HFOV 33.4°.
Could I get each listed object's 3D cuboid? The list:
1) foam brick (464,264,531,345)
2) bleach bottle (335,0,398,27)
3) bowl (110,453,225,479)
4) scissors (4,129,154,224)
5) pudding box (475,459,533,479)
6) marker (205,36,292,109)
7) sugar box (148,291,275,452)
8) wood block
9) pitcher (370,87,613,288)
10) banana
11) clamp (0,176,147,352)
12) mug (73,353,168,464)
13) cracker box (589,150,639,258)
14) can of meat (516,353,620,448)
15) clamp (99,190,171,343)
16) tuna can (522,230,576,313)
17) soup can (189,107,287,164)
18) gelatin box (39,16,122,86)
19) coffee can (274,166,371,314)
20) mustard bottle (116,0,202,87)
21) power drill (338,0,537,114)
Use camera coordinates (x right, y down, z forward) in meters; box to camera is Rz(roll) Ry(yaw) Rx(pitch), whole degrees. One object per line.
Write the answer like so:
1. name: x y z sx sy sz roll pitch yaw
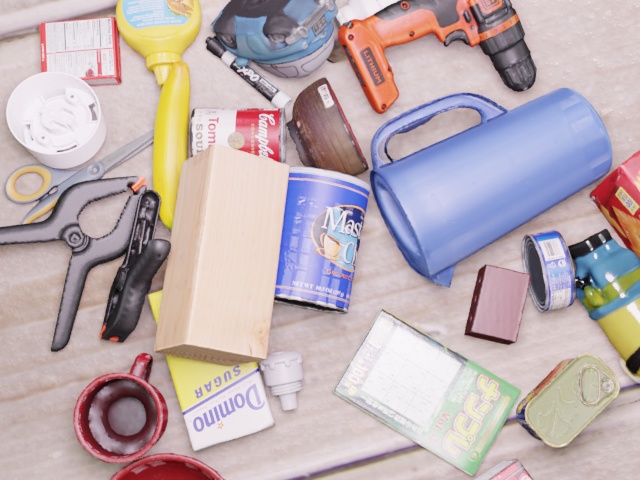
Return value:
1. foam brick: 0.192 0.070 1.158 0.051 0.053 0.078 14 82 3
2. bleach bottle: 0.126 -0.313 1.210 0.251 0.068 0.102 -30 86 -1
3. bowl: -0.159 0.306 1.129 0.162 0.055 0.162 0 82 1
4. scissors: -0.273 -0.086 1.207 0.096 0.016 0.201 42 84 6
5. pudding box: 0.172 0.265 1.101 0.090 0.113 0.039 -33 80 -4
6. marker: -0.084 -0.192 1.218 0.121 0.020 0.020 40 84 6
7. sugar box: -0.117 0.131 1.159 0.093 0.048 0.176 -18 81 -3
8. wood block: -0.101 0.018 1.100 0.090 0.090 0.206 15 73 -28
9. pitcher: 0.179 -0.076 1.142 0.242 0.149 0.145 -28 50 -7
10. banana: -0.160 -0.095 1.181 0.037 0.070 0.198 2 82 -34
11. clamp: -0.280 -0.005 1.174 0.164 0.036 0.210 43 82 -11
12. mug: -0.203 0.176 1.135 0.093 0.081 0.117 15 83 3
13. cracker box: 0.378 0.007 1.109 0.072 0.164 0.214 -33 82 -2
14. can of meat: 0.258 0.169 1.127 0.102 0.084 0.057 -43 83 -5
15. clamp: -0.195 0.042 1.134 0.039 0.120 0.171 13 107 -16
16. tuna can: 0.245 0.033 1.146 0.033 0.086 0.086 -11 82 -2
17. soup can: -0.090 -0.113 1.182 0.102 0.068 0.068 1 82 2
18. gelatin box: -0.273 -0.213 1.218 0.089 0.030 0.073 -5 80 0
19. coffee can: -0.008 0.001 1.146 0.103 0.103 0.140 11 82 2
20. mustard bottle: -0.184 -0.267 1.210 0.096 0.058 0.191 -6 81 -6
21. power drill: 0.128 -0.214 1.167 0.187 0.057 0.184 -29 101 -2
